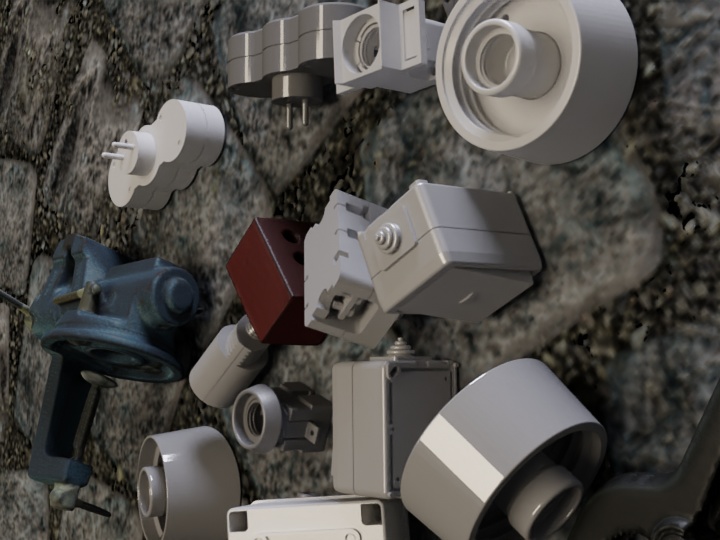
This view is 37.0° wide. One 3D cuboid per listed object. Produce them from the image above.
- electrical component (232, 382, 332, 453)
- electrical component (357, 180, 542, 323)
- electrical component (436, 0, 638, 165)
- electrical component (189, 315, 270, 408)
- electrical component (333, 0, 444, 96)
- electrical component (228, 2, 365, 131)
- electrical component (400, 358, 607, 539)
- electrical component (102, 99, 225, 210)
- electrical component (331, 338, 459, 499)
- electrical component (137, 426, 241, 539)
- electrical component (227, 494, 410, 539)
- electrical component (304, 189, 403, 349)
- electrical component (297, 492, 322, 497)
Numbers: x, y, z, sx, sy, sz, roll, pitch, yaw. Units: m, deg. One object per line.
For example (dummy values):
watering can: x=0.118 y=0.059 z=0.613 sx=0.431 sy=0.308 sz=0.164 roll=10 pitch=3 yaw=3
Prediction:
electrical component: x=-0.057 y=0.105 z=0.764 sx=0.066 sy=0.055 sz=0.048 roll=26 pitch=107 yaw=48
electrical component: x=0.048 y=-0.008 z=0.616 sx=0.062 sy=0.096 sz=0.061 roll=-40 pitch=58 yaw=41
electrical component: x=0.090 y=-0.114 z=0.594 sx=0.108 sy=0.060 sz=0.108 roll=1 pitch=92 yaw=45
electrical component: x=-0.093 y=0.065 z=0.820 sx=0.081 sy=0.043 sz=0.043 roll=-51 pitch=51 yaw=35
electrical component: x=0.022 y=-0.139 z=0.683 sx=0.081 sy=0.064 sz=0.042 roll=-9 pitch=82 yaw=50
electrical component: x=-0.044 y=-0.138 z=0.770 sx=0.138 sy=0.052 sz=0.073 roll=-5 pitch=84 yaw=49
electrical component: x=0.082 y=0.107 z=0.563 sx=0.060 sy=0.108 sz=0.108 roll=43 pitch=119 yaw=36
electrical component: x=-0.181 y=-0.097 z=0.912 sx=0.138 sy=0.074 sz=0.052 roll=-32 pitch=63 yaw=44
electrical component: x=0.020 y=0.090 z=0.669 sx=0.061 sy=0.062 sz=0.096 roll=-7 pitch=82 yaw=50
electrical component: x=-0.144 y=0.178 z=0.875 sx=0.099 sy=0.064 sz=0.099 roll=-1 pitch=89 yaw=63
electrical component: x=-0.024 y=0.200 z=0.682 sx=0.109 sy=0.056 sz=0.108 roll=-7 pitch=80 yaw=17
electrical component: x=0.000 y=0.000 z=0.690 sx=0.050 sy=0.056 sz=0.089 roll=-56 pitch=24 yaw=35
electrical component: x=-0.039 y=0.186 z=0.747 sx=0.048 sy=0.048 sz=0.062 roll=0 pitch=80 yaw=50
